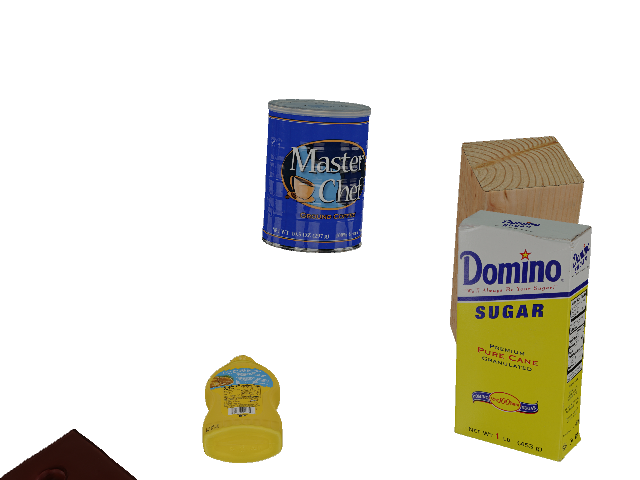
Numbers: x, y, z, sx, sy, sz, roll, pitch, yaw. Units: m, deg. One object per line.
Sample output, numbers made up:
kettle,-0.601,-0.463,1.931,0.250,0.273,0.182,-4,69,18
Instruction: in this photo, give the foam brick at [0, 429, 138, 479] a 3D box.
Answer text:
foam brick,-0.103,0.134,0.475,0.078,0.051,0.052,28,46,35

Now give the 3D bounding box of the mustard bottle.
mustard bottle,-0.099,0.202,1.352,0.096,0.058,0.191,-3,26,-3

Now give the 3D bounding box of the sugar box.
sugar box,0.151,0.071,0.809,0.093,0.176,0.048,9,22,33

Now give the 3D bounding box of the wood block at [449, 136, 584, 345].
wood block,0.177,0.017,0.993,0.090,0.206,0.090,-5,33,-5

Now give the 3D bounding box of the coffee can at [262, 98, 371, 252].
coffee can,-0.005,-0.067,1.073,0.103,0.140,0.103,3,12,-1
